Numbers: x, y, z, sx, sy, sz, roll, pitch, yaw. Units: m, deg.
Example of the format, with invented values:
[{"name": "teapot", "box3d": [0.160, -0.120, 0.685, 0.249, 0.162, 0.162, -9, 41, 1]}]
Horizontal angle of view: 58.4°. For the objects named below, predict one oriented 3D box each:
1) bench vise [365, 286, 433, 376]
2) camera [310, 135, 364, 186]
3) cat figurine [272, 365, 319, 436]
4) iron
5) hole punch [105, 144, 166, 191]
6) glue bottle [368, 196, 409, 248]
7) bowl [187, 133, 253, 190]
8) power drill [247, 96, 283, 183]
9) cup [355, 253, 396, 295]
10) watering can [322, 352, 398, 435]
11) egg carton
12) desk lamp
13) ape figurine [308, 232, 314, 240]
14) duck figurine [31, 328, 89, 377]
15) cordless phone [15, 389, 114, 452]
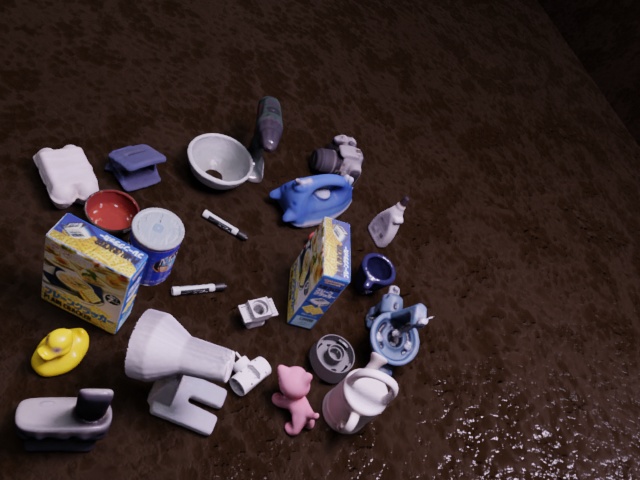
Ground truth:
[{"name": "bench vise", "box3d": [0.166, 0.179, 1.280, 0.122, 0.219, 0.207, 4, 53, -26]}, {"name": "camera", "box3d": [0.045, -0.238, 1.623, 0.137, 0.100, 0.143, 6, 53, -25]}, {"name": "cat figurine", "box3d": [-0.043, 0.308, 1.135, 0.067, 0.117, 0.127, -16, 64, -37]}, {"name": "iron", "box3d": [0.007, -0.126, 1.486, 0.259, 0.141, 0.118, -13, 62, -36]}, {"name": "hole punch", "box3d": [-0.427, -0.181, 1.326, 0.109, 0.091, 0.101, -27, 71, -40]}, {"name": "glue bottle", "box3d": [0.188, -0.056, 1.510, 0.037, 0.173, 0.078, -5, 58, -31]}, {"name": "bowl", "box3d": [-0.256, -0.183, 1.433, 0.168, 0.074, 0.167, 15, 49, -18]}, {"name": "power drill", "box3d": [-0.148, -0.247, 1.450, 0.076, 0.208, 0.229, 15, 49, -18]}, {"name": "cup", "box3d": [0.121, 0.100, 1.404, 0.091, 0.095, 0.118, 37, 46, 2]}, {"name": "watering can", "box3d": [0.087, 0.305, 1.156, 0.101, 0.194, 0.173, 16, 49, -17]}, {"name": "egg carton", "box3d": [-0.547, -0.139, 1.241, 0.107, 0.069, 0.150, -18, 65, -37]}, {"name": "desk lamp", "box3d": [-0.245, 0.232, 1.017, 0.203, 0.213, 0.118, 25, 47, -9]}, {"name": "ape figurine", "box3d": [0.013, 0.005, 1.421, 0.076, 0.092, 0.077, -4, 57, -31]}, {"name": "duck figurine", "box3d": [-0.460, 0.187, 1.022, 0.077, 0.086, 0.105, 43, 47, 8]}, {"name": "cordless phone", "box3d": [-0.406, 0.269, 0.919, 0.148, 0.185, 0.094, 5, 53, -25]}]
